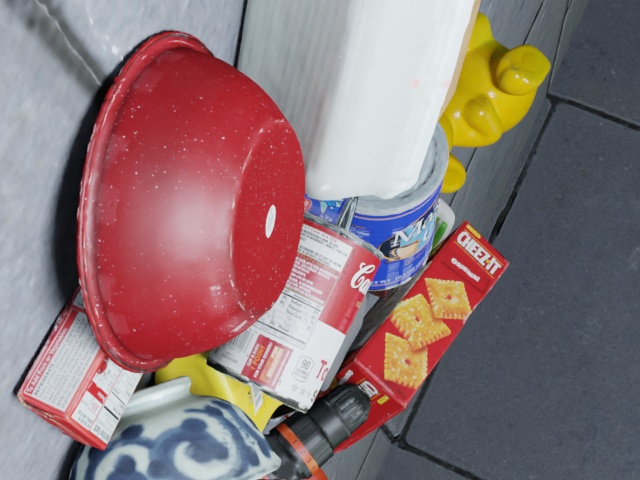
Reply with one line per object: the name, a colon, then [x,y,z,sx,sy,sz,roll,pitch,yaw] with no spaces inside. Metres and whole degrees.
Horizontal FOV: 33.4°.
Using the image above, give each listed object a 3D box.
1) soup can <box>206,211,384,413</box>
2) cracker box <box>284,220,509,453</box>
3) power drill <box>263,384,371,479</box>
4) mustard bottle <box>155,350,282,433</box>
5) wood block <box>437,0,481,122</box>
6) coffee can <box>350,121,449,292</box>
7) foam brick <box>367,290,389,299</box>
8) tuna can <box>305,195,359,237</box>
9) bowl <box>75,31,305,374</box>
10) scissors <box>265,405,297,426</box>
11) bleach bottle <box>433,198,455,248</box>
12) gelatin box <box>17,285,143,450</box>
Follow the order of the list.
soup can: [-0.015,0.040,0.618,0.102,0.068,0.068,-64,168,-7]
cracker box: [0.077,0.099,1.048,0.213,0.072,0.164,-46,180,-37]
power drill: [-0.030,0.213,0.968,0.184,0.057,0.187,-36,158,-13]
mustard bottle: [-0.045,0.074,0.737,0.191,0.058,0.096,-45,128,-62]
wood block: [0.052,-0.166,0.655,0.090,0.091,0.206,-56,163,-42]
coffee can: [0.042,-0.034,0.825,0.102,0.103,0.140,-61,167,-23]
foam brick: [0.033,0.004,0.920,0.051,0.078,0.053,-58,163,-32]
tuna can: [-0.005,0.001,0.702,0.086,0.034,0.086,22,89,-84]
bowl: [-0.048,-0.013,0.495,0.162,0.055,0.162,8,90,-72]
scissors: [-0.050,0.147,0.818,0.096,0.016,0.202,-54,-173,-8]
bleach bottle: [0.070,-0.014,1.078,0.102,0.068,0.250,-52,165,9]
gelatin box: [-0.106,0.052,0.523,0.073,0.030,0.089,83,32,-69]
